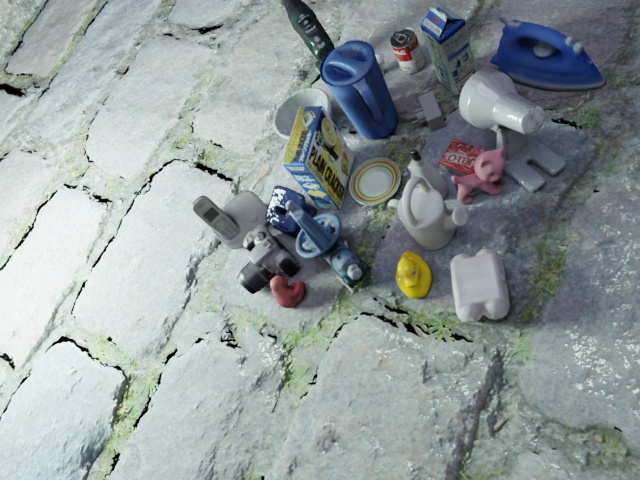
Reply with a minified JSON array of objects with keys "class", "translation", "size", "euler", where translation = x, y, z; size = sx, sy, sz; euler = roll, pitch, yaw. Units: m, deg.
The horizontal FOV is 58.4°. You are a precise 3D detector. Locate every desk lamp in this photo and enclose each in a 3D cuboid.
[{"class":"desk lamp","translation":[0.401,-0.236,1.191],"size":[0.118,0.214,0.202],"euler":[-41,55,1]}]

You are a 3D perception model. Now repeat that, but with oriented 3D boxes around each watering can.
[{"class":"watering can","translation":[0.222,-0.062,1.200],"size":[0.172,0.195,0.101],"euler":[-7,62,23]}]

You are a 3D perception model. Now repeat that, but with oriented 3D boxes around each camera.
[{"class":"camera","translation":[-0.146,0.050,1.376],"size":[0.137,0.101,0.142],"euler":[-44,55,-1]}]

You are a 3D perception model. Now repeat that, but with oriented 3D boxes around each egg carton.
[{"class":"egg carton","translation":[0.320,0.092,1.150],"size":[0.107,0.070,0.150],"euler":[-14,60,19]}]

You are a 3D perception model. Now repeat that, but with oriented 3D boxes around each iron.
[{"class":"iron","translation":[0.511,-0.426,1.282],"size":[0.257,0.142,0.119],"euler":[30,80,34]}]

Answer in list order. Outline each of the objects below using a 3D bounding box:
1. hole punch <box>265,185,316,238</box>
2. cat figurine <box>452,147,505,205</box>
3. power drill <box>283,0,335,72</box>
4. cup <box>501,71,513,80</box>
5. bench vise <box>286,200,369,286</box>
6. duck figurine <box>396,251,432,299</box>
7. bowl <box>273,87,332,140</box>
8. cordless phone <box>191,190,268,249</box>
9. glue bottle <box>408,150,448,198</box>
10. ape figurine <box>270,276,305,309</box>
[{"class":"hole punch","translation":[-0.079,-0.069,1.411],"size":[0.108,0.091,0.101],"euler":[24,77,33]},{"class":"cat figurine","translation":[0.344,-0.145,1.231],"size":[0.127,0.118,0.067],"euler":[-21,58,15]},{"class":"power drill","translation":[-0.012,-0.538,1.550],"size":[0.075,0.209,0.229],"euler":[-34,55,7]},{"class":"cup","translation":[0.408,-0.315,1.302],"size":[0.091,0.095,0.117],"euler":[-40,55,2]},{"class":"bench vise","translation":[0.018,-0.006,1.253],"size":[0.206,0.220,0.121],"euler":[24,77,33]},{"class":"duck figurine","translation":[0.190,0.065,1.216],"size":[0.077,0.086,0.104],"euler":[-18,58,17]},{"class":"bowl","translation":[-0.035,-0.320,1.530],"size":[0.167,0.075,0.167],"euler":[-11,61,21]},{"class":"cordless phone","translation":[-0.222,-0.073,1.425],"size":[0.147,0.186,0.094],"euler":[-44,55,-1]},{"class":"glue bottle","translation":[0.226,-0.148,1.255],"size":[0.077,0.174,0.037],"euler":[26,78,34]},{"class":"ape figurine","translation":[-0.082,0.112,1.319],"size":[0.077,0.092,0.076],"euler":[17,73,32]}]
